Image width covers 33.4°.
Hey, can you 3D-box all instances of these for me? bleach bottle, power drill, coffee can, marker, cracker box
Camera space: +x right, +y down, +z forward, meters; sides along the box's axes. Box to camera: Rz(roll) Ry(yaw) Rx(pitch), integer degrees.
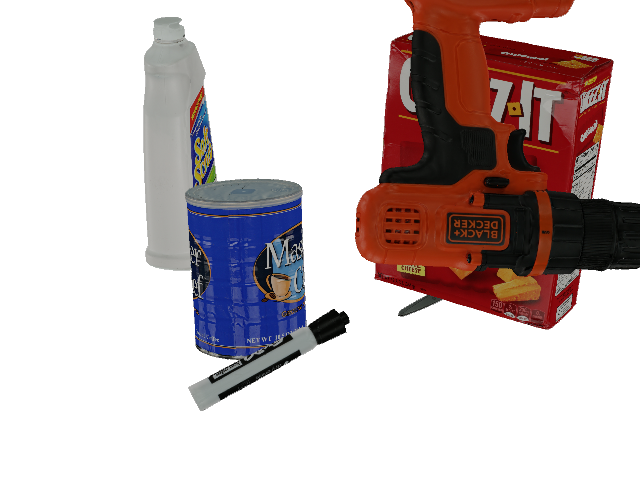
[{"bbox_3d":[-0.149,-0.102,1.102,0.068,0.251,0.102,5,27,15],"label":"bleach bottle"},{"bbox_3d":[0.115,-0.073,0.631,0.184,0.187,0.057,2,-1,-5],"label":"power drill"},{"bbox_3d":[-0.065,0.023,0.949,0.103,0.140,0.103,-2,14,0],"label":"coffee can"},{"bbox_3d":[-0.034,0.081,0.739,0.121,0.020,0.020,-28,5,-10],"label":"marker"},{"bbox_3d":[0.133,-0.051,0.864,0.164,0.214,0.072,17,29,29],"label":"cracker box"}]

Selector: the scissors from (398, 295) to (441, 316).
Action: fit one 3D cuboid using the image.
[{"bbox_3d":[0.143,0.034,1.142,0.201,0.016,0.096,-9,41,-30],"label":"scissors"}]
